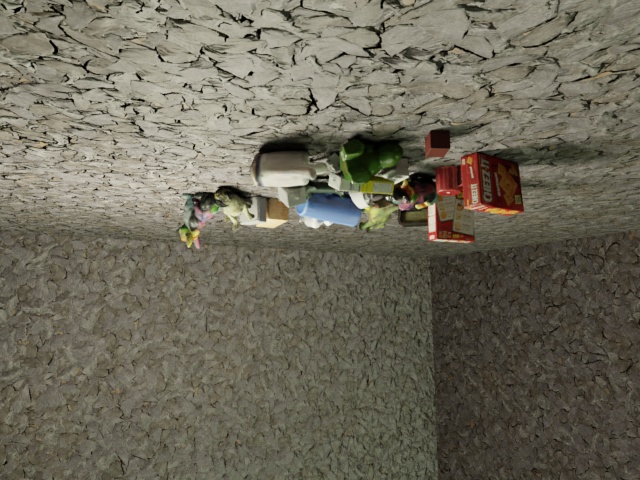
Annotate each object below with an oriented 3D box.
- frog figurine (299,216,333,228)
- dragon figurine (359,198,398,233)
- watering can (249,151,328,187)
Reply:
[{"bbox_3d":[0.006,-0.107,2.119,0.160,0.140,0.120,18,-37,8],"label":"frog figurine"},{"bbox_3d":[0.299,-0.117,2.233,0.241,0.123,0.409,-13,-11,26],"label":"dragon figurine"},{"bbox_3d":[-0.092,-0.201,1.466,0.224,0.103,0.351,-2,11,4],"label":"watering can"}]
